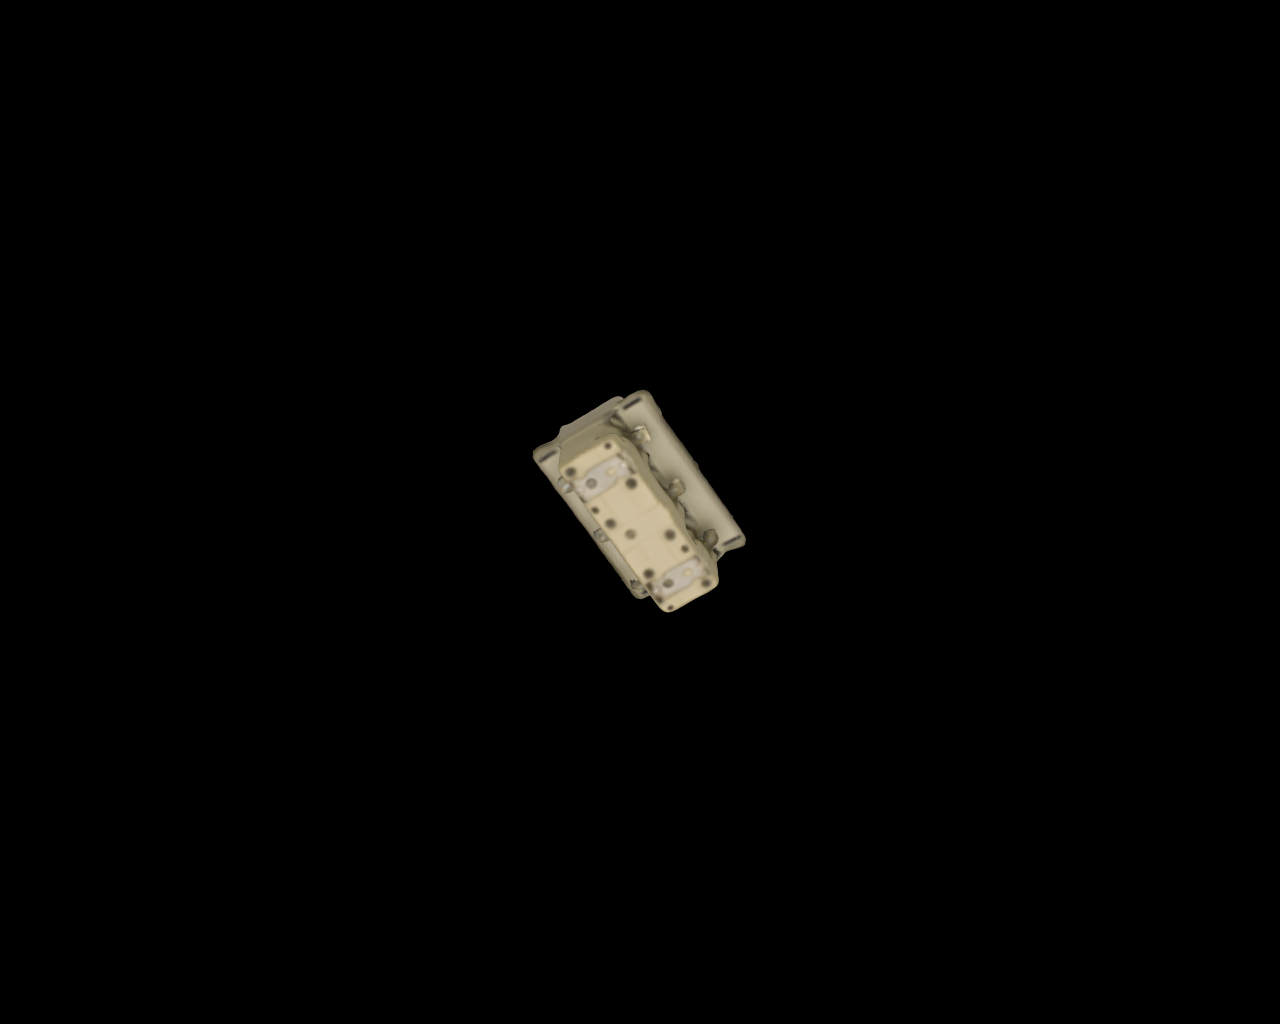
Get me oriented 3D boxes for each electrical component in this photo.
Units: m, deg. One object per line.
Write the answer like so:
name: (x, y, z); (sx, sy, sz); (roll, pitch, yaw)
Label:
electrical component: (0.001, -0.003, 0.650); (0.078, 0.121, 0.063); (-29, 24, 14)
